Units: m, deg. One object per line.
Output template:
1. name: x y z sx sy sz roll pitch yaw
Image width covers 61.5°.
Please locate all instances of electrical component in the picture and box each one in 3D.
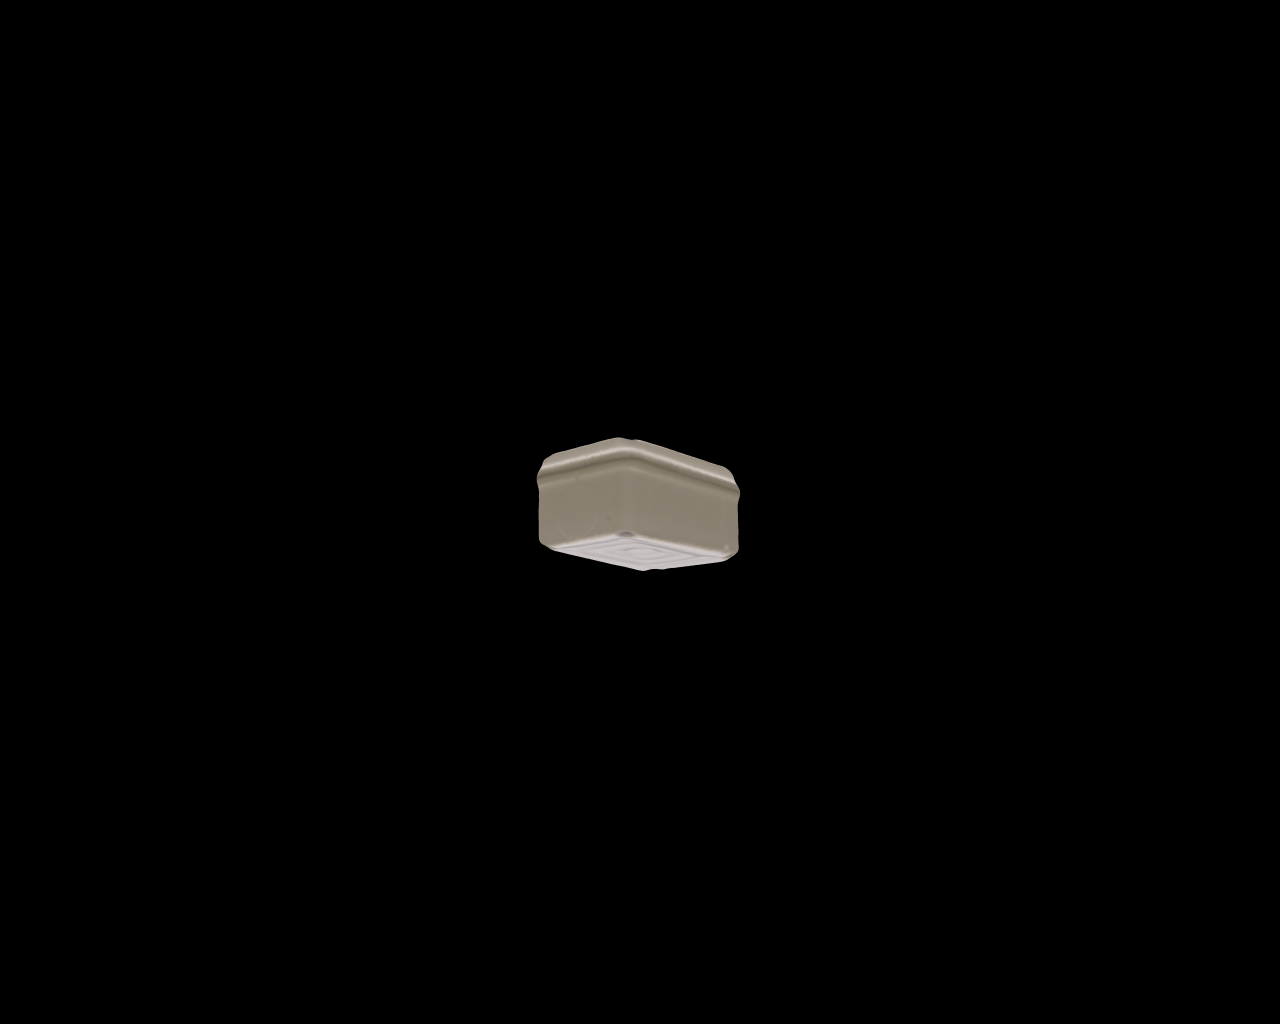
1. electrical component: 0.001 -0.003 0.650 0.078 0.057 0.113 -11 -17 38
